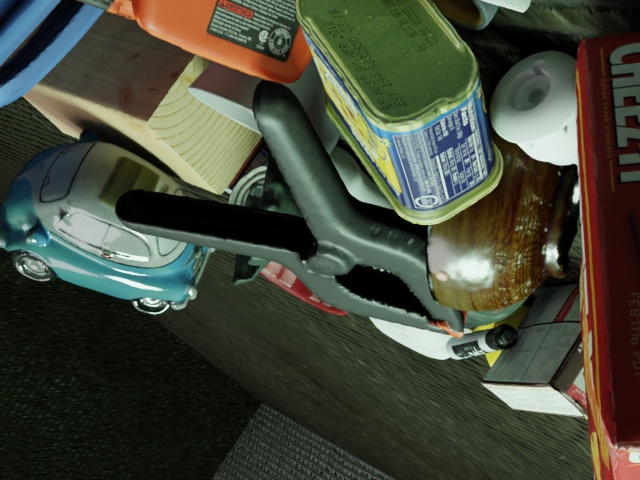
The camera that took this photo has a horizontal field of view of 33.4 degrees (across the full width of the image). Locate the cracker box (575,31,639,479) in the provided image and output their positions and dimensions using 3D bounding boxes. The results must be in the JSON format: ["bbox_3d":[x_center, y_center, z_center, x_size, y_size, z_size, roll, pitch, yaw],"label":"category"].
[{"bbox_3d":[0.149,0.034,0.462,0.072,0.164,0.213,-5,156,13],"label":"cracker box"}]

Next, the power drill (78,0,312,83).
[{"bbox_3d":[-0.099,-0.140,0.549,0.184,0.057,0.188,10,-166,-41],"label":"power drill"}]

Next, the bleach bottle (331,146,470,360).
[{"bbox_3d":[0.042,0.001,0.850,0.103,0.068,0.250,23,161,39],"label":"bleach bottle"}]

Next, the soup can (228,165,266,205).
[{"bbox_3d":[-0.025,-0.015,0.904,0.069,0.068,0.102,25,173,35],"label":"soup can"}]

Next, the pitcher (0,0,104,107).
[{"bbox_3d":[-0.256,-0.135,0.683,0.145,0.242,0.149,42,158,-26],"label":"pitcher"}]

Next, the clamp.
[{"bbox_3d":[-0.004,0.001,0.603,0.209,0.036,0.165,35,145,-29],"label":"clamp"}]

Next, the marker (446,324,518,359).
[{"bbox_3d":[0.121,0.077,0.802,0.020,0.020,0.121,35,167,-3],"label":"marker"}]

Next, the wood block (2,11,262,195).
[{"bbox_3d":[-0.140,-0.118,0.801,0.206,0.090,0.090,22,162,42],"label":"wood block"}]

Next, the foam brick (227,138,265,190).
[{"bbox_3d":[-0.090,-0.088,0.871,0.053,0.051,0.078,29,166,26],"label":"foam brick"}]

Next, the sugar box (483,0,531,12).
[{"bbox_3d":[-0.005,-0.138,0.422,0.176,0.048,0.093,23,-164,31],"label":"sugar box"}]

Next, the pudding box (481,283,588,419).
[{"bbox_3d":[0.168,0.075,0.738,0.039,0.090,0.114,36,167,-7],"label":"pudding box"}]

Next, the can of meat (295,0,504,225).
[{"bbox_3d":[0.035,-0.070,0.485,0.102,0.057,0.084,58,178,29],"label":"can of meat"}]

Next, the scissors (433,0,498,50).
[{"bbox_3d":[0.002,-0.140,0.535,0.202,0.016,0.096,28,166,26],"label":"scissors"}]

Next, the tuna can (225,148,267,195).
[{"bbox_3d":[-0.068,-0.062,0.950,0.086,0.033,0.086,32,167,8],"label":"tuna can"}]

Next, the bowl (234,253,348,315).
[{"bbox_3d":[-0.027,0.008,1.052,0.162,0.055,0.162,32,167,8],"label":"bowl"}]

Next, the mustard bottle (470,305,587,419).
[{"bbox_3d":[0.194,0.101,0.842,0.192,0.058,0.096,30,172,18],"label":"mustard bottle"}]
